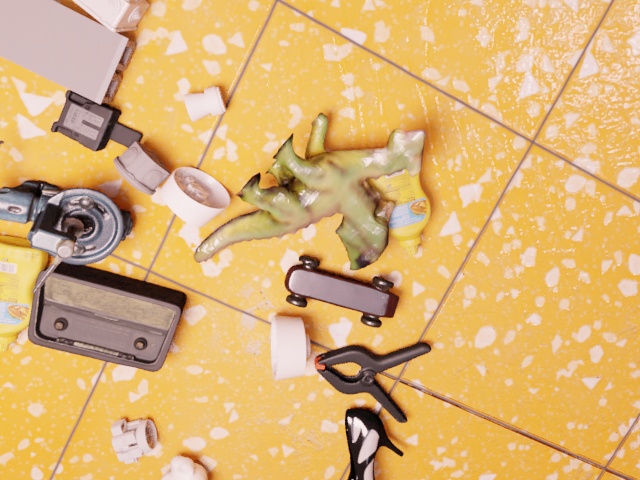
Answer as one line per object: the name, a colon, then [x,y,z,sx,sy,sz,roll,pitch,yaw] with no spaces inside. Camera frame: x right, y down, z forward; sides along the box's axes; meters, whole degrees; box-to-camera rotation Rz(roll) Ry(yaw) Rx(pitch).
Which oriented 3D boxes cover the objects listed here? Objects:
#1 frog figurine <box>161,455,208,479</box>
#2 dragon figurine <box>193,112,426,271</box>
frog figurine: [-0.239,0.478,0.925,0.137,0.125,0.156,15,114,11]
dragon figurine: [0.003,-0.042,0.827,0.242,0.124,0.405,41,109,-6]
